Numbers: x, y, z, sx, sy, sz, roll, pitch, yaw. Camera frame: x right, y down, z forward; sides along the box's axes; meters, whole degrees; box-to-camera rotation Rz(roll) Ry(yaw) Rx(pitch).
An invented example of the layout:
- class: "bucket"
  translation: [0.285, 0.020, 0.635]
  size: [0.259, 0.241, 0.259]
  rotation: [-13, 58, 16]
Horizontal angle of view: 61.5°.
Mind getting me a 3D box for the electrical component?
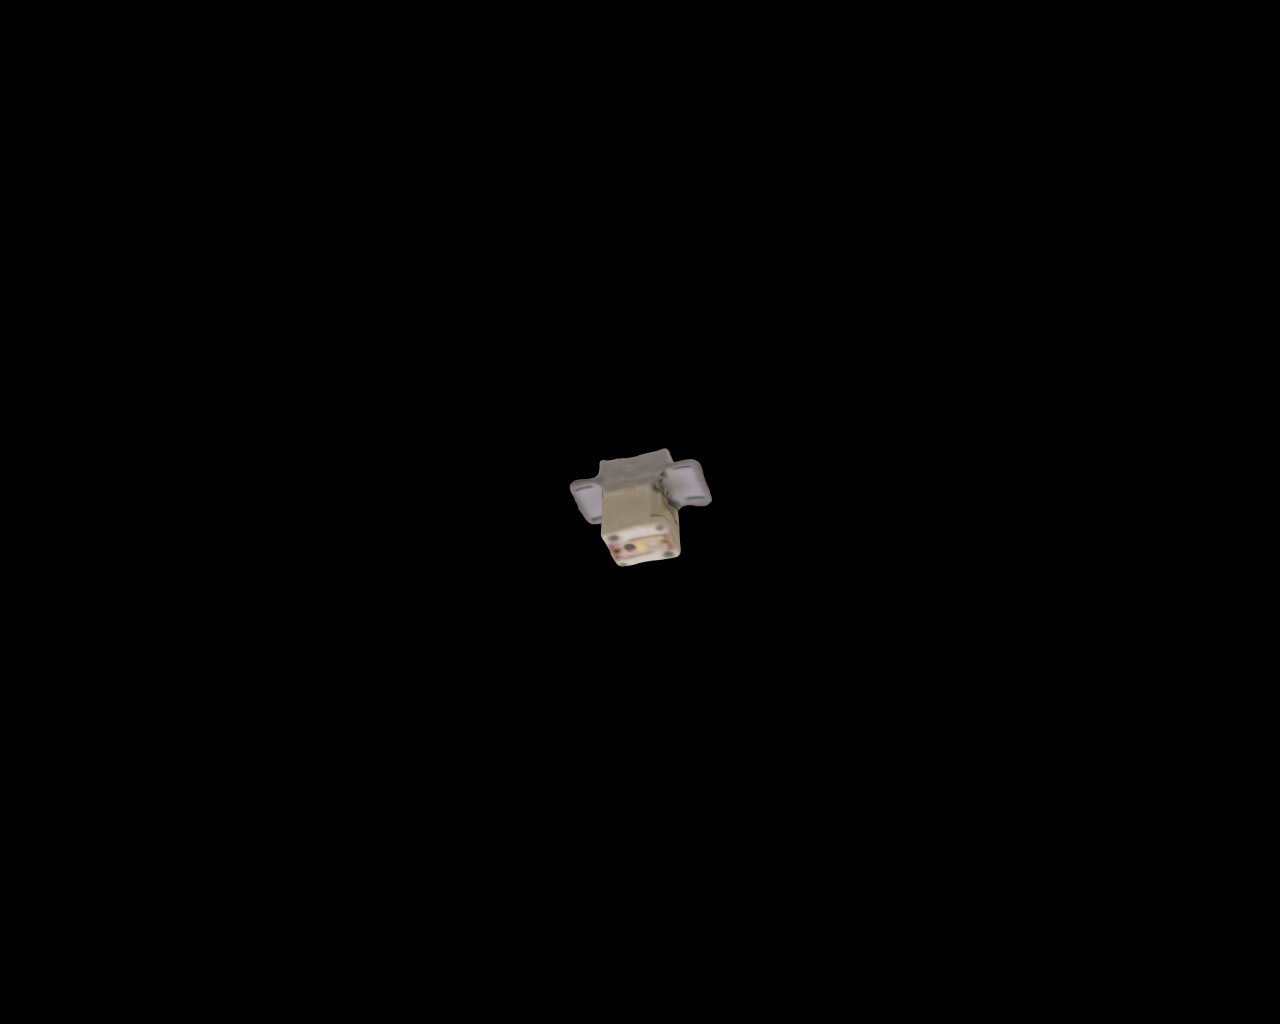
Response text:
- class: "electrical component"
  translation: [0.001, -0.003, 0.650]
  size: [0.081, 0.064, 0.042]
  rotation: [-11, -39, 13]
